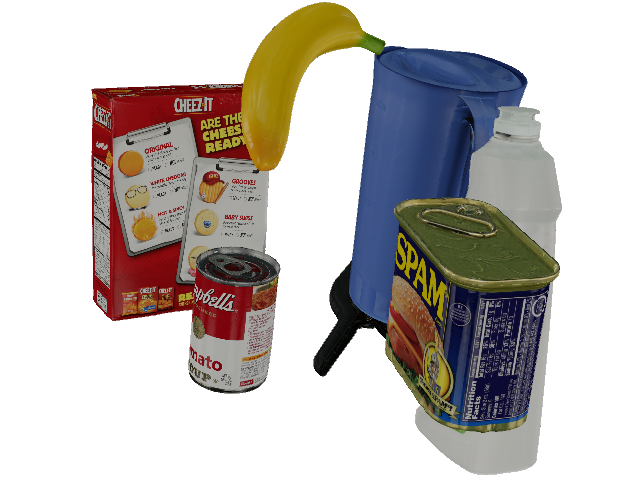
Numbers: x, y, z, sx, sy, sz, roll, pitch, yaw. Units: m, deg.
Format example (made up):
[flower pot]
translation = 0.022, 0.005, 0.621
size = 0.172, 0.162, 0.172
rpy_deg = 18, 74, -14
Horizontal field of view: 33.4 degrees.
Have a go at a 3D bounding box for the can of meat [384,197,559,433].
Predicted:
[can of meat]
translation = 0.071, 0.035, 0.535
size = 0.057, 0.084, 0.102
rpy_deg = -3, 24, -16

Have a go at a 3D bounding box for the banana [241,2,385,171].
[banana]
translation = -0.014, -0.124, 0.766
size = 0.197, 0.069, 0.037
rpy_deg = -52, -1, -43

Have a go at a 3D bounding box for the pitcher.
[pitcher]
translation = 0.098, -0.042, 0.954
size = 0.145, 0.243, 0.149
rpy_deg = 20, 27, 24

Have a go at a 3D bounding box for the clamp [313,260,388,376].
[clamp]
translation = 0.060, 0.085, 1.189
size = 0.120, 0.171, 0.039
rpy_deg = 7, -43, 3

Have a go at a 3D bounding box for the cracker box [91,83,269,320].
[cracker box]
translation = -0.136, -0.041, 1.033
size = 0.163, 0.214, 0.072
rpy_deg = -7, 19, -30

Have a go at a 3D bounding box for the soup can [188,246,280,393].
[soup can]
translation = -0.072, 0.065, 0.871
size = 0.068, 0.102, 0.068
rpy_deg = 6, 23, -3

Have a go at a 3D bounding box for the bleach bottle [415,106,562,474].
[bleach bottle]
translation = 0.121, 0.031, 0.751
size = 0.068, 0.251, 0.103
rpy_deg = -3, 17, -22
